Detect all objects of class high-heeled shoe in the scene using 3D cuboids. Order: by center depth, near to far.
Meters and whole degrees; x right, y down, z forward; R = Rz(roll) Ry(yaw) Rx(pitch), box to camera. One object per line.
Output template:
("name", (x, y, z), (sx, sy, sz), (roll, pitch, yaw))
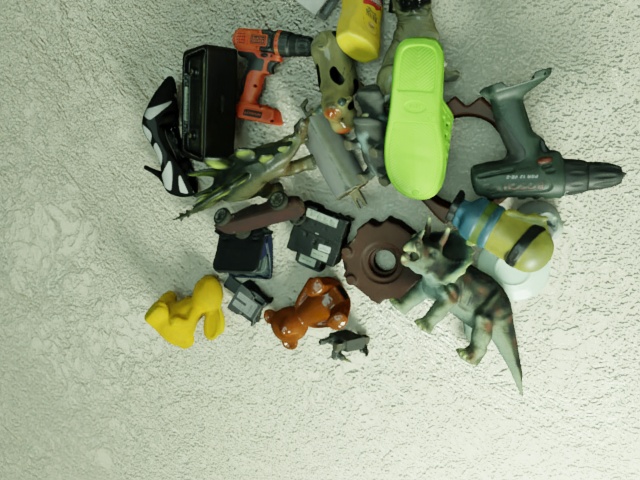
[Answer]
("high-heeled shoe", (-0.312, -0.220, 1.183), (0.145, 0.086, 0.248), (23, 111, 12))

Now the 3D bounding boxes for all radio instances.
("radio", (-0.234, -0.280, 1.118), (0.131, 0.073, 0.229), (20, 108, 51))

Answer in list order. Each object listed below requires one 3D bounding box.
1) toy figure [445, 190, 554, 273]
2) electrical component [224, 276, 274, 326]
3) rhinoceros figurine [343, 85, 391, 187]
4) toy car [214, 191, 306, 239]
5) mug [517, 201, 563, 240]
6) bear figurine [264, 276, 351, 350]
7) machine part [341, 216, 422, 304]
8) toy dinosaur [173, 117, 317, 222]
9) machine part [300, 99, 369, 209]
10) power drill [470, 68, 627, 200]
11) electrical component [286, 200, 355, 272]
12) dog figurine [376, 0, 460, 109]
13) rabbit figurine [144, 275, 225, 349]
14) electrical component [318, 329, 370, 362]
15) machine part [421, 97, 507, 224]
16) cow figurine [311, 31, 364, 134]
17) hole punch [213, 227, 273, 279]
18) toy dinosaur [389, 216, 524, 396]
("toy figure", (0.294, -0.012, 0.888), (0.180, 0.082, 0.089), (27, 75, 16))
("electrical component", (-0.172, 0.127, 1.209), (0.119, 0.048, 0.075), (39, 109, 8))
("rhinoceros figurine", (0.105, -0.188, 0.986), (0.073, 0.112, 0.190), (19, 141, 39))
("toy car", (-0.123, -0.052, 1.088), (0.202, 0.089, 0.053), (-13, 65, 27))
("mug", (0.377, -0.026, 0.951), (0.110, 0.107, 0.080), (-19, 89, 13))
("bear figurine", (-0.035, 0.158, 1.125), (0.196, 0.132, 0.120), (-32, 88, 15))
("machine part", (0.131, 0.041, 1.083), (0.180, 0.056, 0.179), (3, 100, 17))
("toy dinosaur", (-0.161, -0.125, 1.082), (0.471, 0.198, 0.105), (-32, 76, 52))
("machine part", (0.024, -0.169, 1.073), (0.079, 0.079, 0.243), (-31, 88, 21))
("power drill", (0.355, -0.167, 0.872), (0.232, 0.086, 0.207), (-10, 104, 21))
("electrical component", (-0.002, -0.003, 1.121), (0.115, 0.058, 0.134), (25, 106, 16))
("dog figurine", (0.150, -0.359, 0.996), (0.172, 0.121, 0.190), (-24, 77, 18))
("rabbit figurine", (-0.286, 0.160, 1.223), (0.173, 0.122, 0.162), (-43, 87, 2))
("electrical component", (0.057, 0.221, 1.122), (0.078, 0.102, 0.045), (8, 99, 44))
("machine part", (0.264, -0.144, 0.988), (0.201, 0.087, 0.201), (-42, 84, 19))
("cow figurine", (0.031, -0.298, 1.018), (0.086, 0.127, 0.194), (-10, 92, 28))
("hole punch", (-0.161, 0.029, 1.178), (0.142, 0.092, 0.116), (1, 70, 22))
("toy dinosaur", (0.279, 0.115, 1.002), (0.404, 0.131, 0.192), (35, 93, -17))
